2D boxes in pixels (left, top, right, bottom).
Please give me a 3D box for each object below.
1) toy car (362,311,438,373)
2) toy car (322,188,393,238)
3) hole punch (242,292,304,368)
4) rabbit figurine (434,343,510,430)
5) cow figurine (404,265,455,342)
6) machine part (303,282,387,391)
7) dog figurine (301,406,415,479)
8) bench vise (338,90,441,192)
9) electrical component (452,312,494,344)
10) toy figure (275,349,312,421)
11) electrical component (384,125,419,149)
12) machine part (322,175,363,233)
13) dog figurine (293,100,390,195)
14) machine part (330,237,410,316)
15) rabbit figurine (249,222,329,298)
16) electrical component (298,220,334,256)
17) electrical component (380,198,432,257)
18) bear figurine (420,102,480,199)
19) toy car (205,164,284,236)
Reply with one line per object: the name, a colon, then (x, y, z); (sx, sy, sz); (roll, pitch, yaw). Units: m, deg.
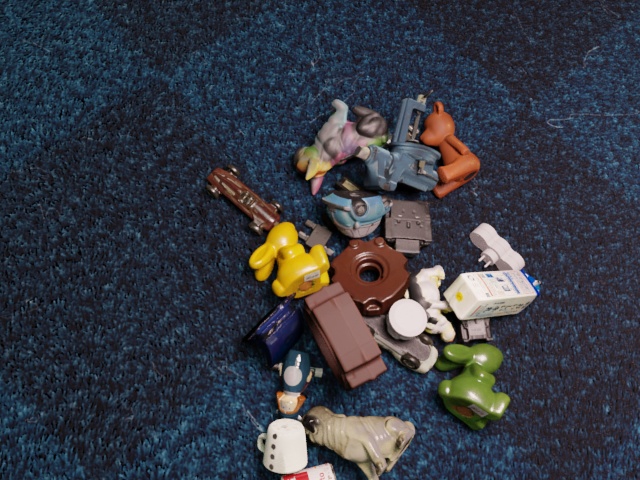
toy car: (0.161, 0.209, 1.165); (0.202, 0.056, 0.073); (34, 64, 9)
toy car: (0.082, -0.058, 1.204); (0.161, 0.102, 0.109); (-10, 25, -39)
hole punch: (-0.087, 0.190, 1.108); (0.092, 0.115, 0.142); (47, 60, 4)
rabbit figurine: (0.322, 0.289, 1.143); (0.159, 0.121, 0.170); (28, 52, 11)
cow figurine: (0.241, 0.146, 1.189); (0.098, 0.068, 0.167); (-8, 68, -3)
machine part: (0.042, 0.197, 1.078); (0.087, 0.201, 0.201); (-26, 76, -12)
dog figurine: (0.077, 0.378, 1.084); (0.191, 0.121, 0.172); (36, 33, 26)
bench vise: (0.181, -0.215, 1.197); (0.223, 0.129, 0.240); (16, 86, -18)
electrical component: (0.339, 0.172, 1.203); (0.075, 0.047, 0.119); (1, 72, -7)
toy figure: (-0.058, 0.302, 1.097); (0.064, 0.057, 0.154); (6, 82, 39)
electrical component: (0.198, -0.244, 1.333); (0.102, 0.045, 0.078); (-15, 72, -11)
machine part: (0.052, -0.086, 1.267); (0.084, 0.039, 0.139); (34, 69, -3)
dog figurine: (0.043, -0.205, 1.267); (0.192, 0.108, 0.219); (22, 73, 19)
machine part: (0.109, 0.076, 1.178); (0.179, 0.056, 0.179); (-2, 55, 3)
rabbit figurine: (-0.073, 0.042, 1.184); (0.162, 0.121, 0.173); (-23, 61, -4)
electrical component: (-0.003, -0.004, 1.239); (0.094, 0.021, 0.063); (32, 70, 6)
electrical component: (0.200, -0.028, 1.252); (0.115, 0.058, 0.134); (2, 70, -3)
bear figurine: (0.293, -0.222, 1.298); (0.132, 0.120, 0.196); (-29, 75, -11)
toy car: (-0.176, -0.096, 1.238); (0.202, 0.053, 0.089); (41, 75, 7)
